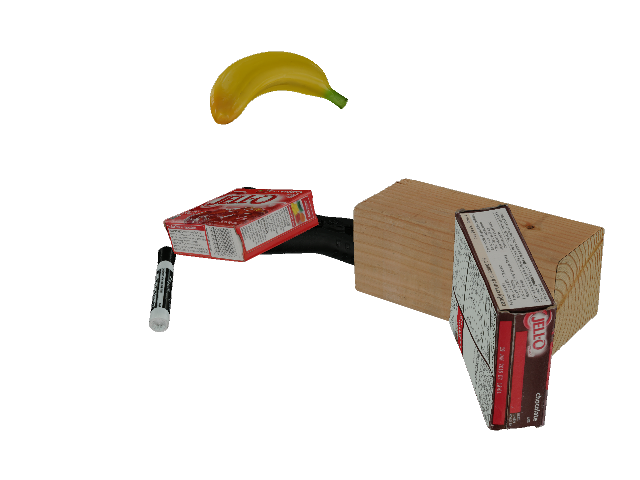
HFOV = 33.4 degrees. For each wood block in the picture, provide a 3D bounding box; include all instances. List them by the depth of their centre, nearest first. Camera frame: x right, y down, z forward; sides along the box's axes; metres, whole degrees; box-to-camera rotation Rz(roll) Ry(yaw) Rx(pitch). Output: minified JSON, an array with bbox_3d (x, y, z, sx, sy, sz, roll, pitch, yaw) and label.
[{"bbox_3d":[0.138,0.017,0.966,0.206,0.090,0.090,17,31,35],"label":"wood block"}]

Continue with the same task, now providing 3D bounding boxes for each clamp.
[{"bbox_3d":[0.005,-0.002,1.183,0.210,0.036,0.164,15,20,-5],"label":"clamp"}]

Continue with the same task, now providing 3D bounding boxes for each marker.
[{"bbox_3d":[-0.156,0.045,1.057,0.020,0.020,0.121,0,35,-4],"label":"marker"}]

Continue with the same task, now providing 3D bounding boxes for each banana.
[{"bbox_3d":[-0.047,-0.146,0.992,0.070,0.037,0.197,42,33,21],"label":"banana"}]

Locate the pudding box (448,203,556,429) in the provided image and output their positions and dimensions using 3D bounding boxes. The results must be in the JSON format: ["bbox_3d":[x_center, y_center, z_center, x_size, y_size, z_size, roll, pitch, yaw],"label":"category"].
[{"bbox_3d":[0.108,0.044,0.647,0.039,0.090,0.113,-5,33,-6],"label":"pudding box"}]

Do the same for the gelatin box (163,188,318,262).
[{"bbox_3d":[-0.058,-0.013,0.769,0.073,0.030,0.089,-27,21,-37],"label":"gelatin box"}]
